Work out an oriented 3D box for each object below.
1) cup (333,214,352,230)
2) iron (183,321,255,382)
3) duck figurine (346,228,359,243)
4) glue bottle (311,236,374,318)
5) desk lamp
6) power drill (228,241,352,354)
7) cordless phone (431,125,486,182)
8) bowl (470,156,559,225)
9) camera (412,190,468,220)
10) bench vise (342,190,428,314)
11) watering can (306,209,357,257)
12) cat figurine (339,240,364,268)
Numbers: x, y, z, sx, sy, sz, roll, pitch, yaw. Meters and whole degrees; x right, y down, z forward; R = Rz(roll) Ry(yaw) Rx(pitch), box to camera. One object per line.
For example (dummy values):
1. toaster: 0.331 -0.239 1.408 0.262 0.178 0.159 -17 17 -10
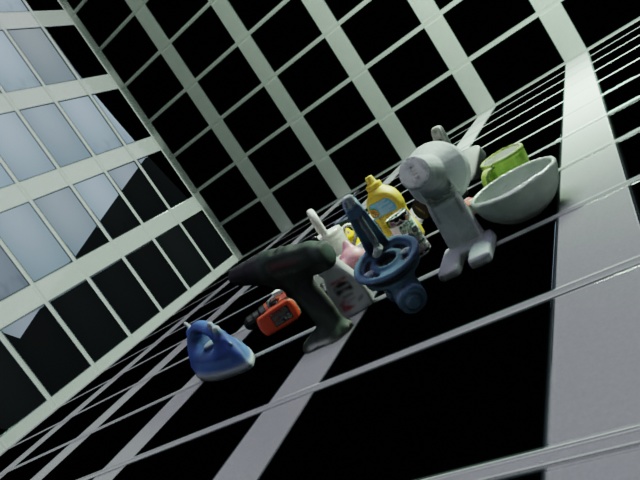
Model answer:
1. cup: 0.110 -0.042 1.840 0.091 0.095 0.118 -25 11 49
2. iron: -0.242 0.239 1.324 0.119 0.141 0.257 -38 8 -31
3. duck figurine: 0.080 0.009 1.663 0.104 0.086 0.077 -32 7 13
4. glue bottle: 0.032 0.067 1.121 0.078 0.173 0.037 -32 7 11
5. desk lamp: 0.220 -0.067 1.010 0.117 0.213 0.203 -30 8 26
6. power drill: -0.045 0.103 1.077 0.229 0.208 0.076 -29 8 31
7. cordless phone: 0.384 -0.246 1.609 0.094 0.185 0.147 -37 8 -23
8. bowl: 0.357 -0.076 1.022 0.167 0.075 0.167 -33 7 5
9. camera: 0.289 -0.116 1.505 0.137 0.101 0.143 -38 8 -30
10. bench vise: 0.090 0.019 0.986 0.121 0.220 0.207 -35 7 -14
11. watering can: 0.014 0.006 1.535 0.173 0.194 0.100 -37 8 -22
12. cat figurine: 0.096 0.043 1.220 0.128 0.118 0.067 -35 7 -12
